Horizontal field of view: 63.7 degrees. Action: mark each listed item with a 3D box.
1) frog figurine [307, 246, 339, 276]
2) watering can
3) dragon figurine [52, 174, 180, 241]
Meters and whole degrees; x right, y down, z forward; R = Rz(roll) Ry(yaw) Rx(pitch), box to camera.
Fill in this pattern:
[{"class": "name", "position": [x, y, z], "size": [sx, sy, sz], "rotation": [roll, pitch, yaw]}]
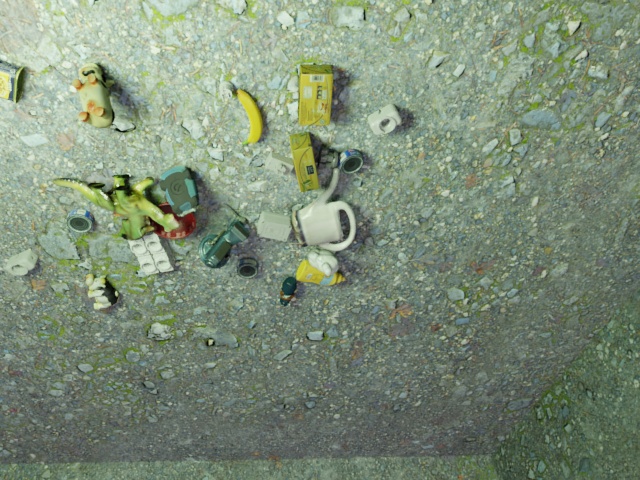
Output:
[{"class": "frog figurine", "position": [0.017, 0.086, 1.925], "size": [0.121, 0.163, 0.135], "rotation": [-32, 128, 21]}, {"class": "watering can", "position": [0.005, -0.091, 1.807], "size": [0.224, 0.106, 0.340], "rotation": [-13, 126, 3]}, {"class": "dragon figurine", "position": [-0.647, -0.092, 1.674], "size": [0.410, 0.125, 0.237], "rotation": [5, 123, 10]}]
